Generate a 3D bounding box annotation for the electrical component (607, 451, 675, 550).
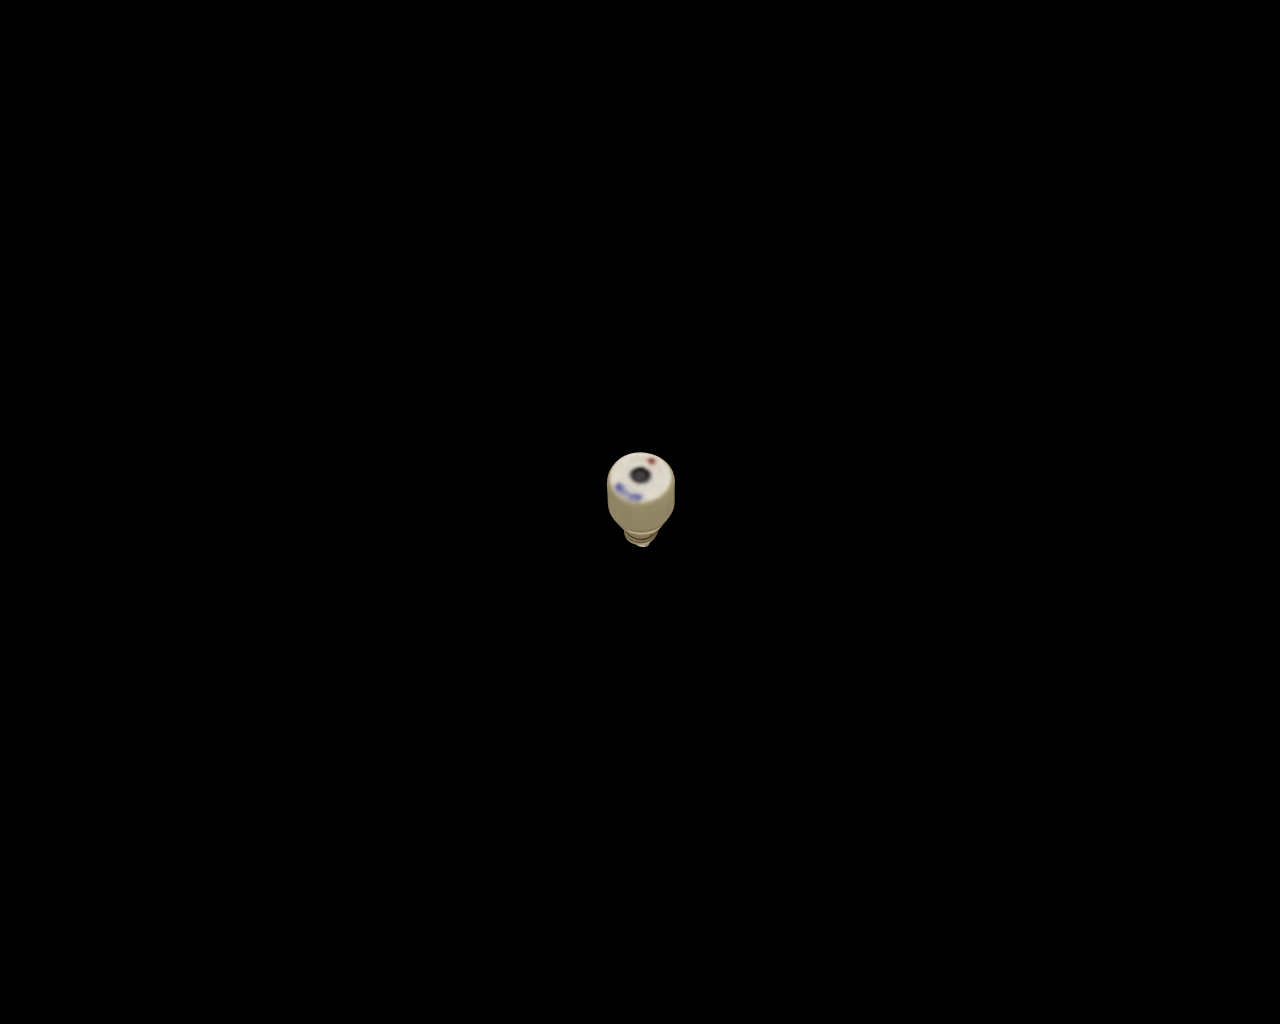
[{"bbox_3d":[0.001,-0.003,0.650,0.040,0.040,0.078,0,-34,0],"label":"electrical component"}]
